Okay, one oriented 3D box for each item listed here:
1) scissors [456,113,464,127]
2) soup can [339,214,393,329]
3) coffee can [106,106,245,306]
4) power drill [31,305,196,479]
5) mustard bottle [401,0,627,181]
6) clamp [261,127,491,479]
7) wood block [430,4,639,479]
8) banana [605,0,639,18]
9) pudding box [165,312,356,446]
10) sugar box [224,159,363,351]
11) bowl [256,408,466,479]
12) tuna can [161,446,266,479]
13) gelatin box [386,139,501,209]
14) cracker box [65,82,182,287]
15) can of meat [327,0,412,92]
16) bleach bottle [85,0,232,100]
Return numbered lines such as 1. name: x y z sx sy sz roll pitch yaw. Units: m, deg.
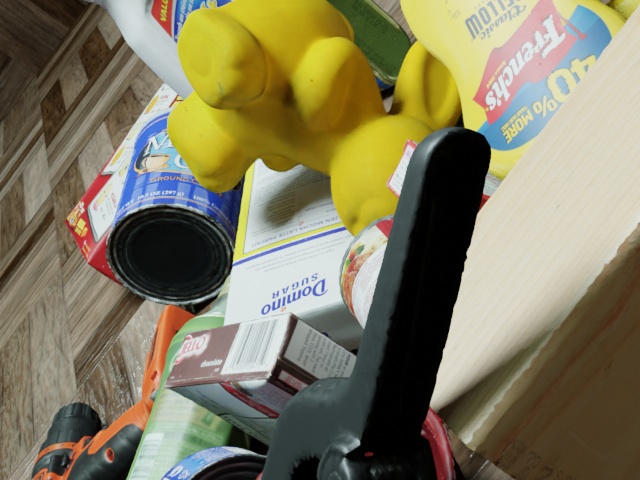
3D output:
1. scissors: 0.071 -0.102 0.732 0.202 0.016 0.096 -7 51 58
2. soup can: 0.055 0.034 0.520 0.068 0.068 0.102 -52 24 7
3. coffee can: -0.112 -0.030 0.874 0.103 0.102 0.140 -41 27 29
4. power drill: -0.147 0.138 0.780 0.188 0.057 0.184 -49 23 18
5. mustard bottle: 0.111 -0.080 0.524 0.096 0.058 0.192 -37 55 26
6. clamp: 0.021 0.072 0.367 0.210 0.036 0.164 -42 52 54
7. wood block: 0.129 -0.003 0.404 0.206 0.090 0.091 -53 24 3
8. banana: 0.155 -0.114 0.568 0.198 0.037 0.069 -40 23 32
9. pudding box: -0.018 0.080 0.569 0.114 0.090 0.039 -14 48 55
10. sugar box: -0.004 0.001 0.670 0.093 0.048 0.176 -17 39 17
11. bowl: 0.017 0.147 0.458 0.162 0.055 0.162 -42 27 27
12. tuna can: -0.046 0.148 0.538 0.086 0.086 0.034 -61 23 -15
13. gelatin box: 0.080 -0.013 0.524 0.030 0.073 0.089 -65 22 13
14. cracker box: -0.151 -0.067 1.036 0.214 0.072 0.164 -54 24 0
15. can of meat: 0.008 -0.145 0.804 0.084 0.102 0.057 -19 44 50
16. bleach bottle: -0.101 -0.157 0.835 0.068 0.250 0.102 0 58 62
